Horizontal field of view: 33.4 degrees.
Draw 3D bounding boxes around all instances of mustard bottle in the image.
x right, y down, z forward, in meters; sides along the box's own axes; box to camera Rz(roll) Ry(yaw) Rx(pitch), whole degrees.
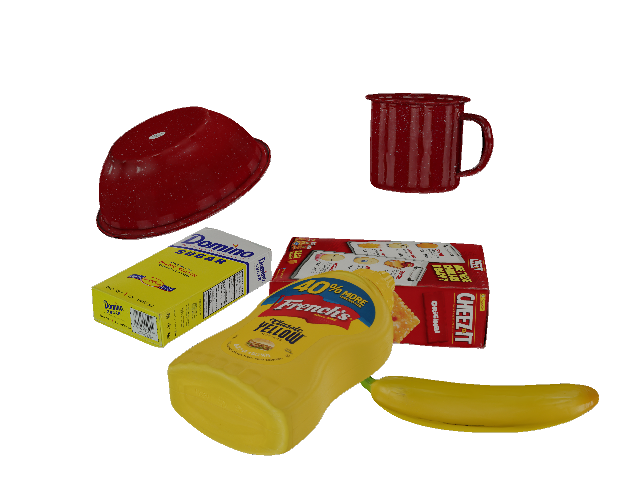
[{"bbox_3d":[-0.006,0.067,0.716,0.096,0.058,0.191,15,31,32],"label":"mustard bottle"}]

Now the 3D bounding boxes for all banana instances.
[{"bbox_3d":[0.126,0.128,0.861,0.198,0.037,0.069,5,26,8],"label":"banana"}]

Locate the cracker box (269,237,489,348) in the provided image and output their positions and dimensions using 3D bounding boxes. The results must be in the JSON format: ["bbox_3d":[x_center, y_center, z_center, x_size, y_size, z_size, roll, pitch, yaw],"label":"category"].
[{"bbox_3d":[0.063,0.053,1.109,0.214,0.072,0.164,3,16,6],"label":"cracker box"}]

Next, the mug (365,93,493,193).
[{"bbox_3d":[0.096,-0.087,0.948,0.117,0.081,0.093,6,13,23],"label":"mug"}]

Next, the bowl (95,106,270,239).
[{"bbox_3d":[-0.126,-0.067,0.903,0.162,0.055,0.162,-18,28,10],"label":"bowl"}]

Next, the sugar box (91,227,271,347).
[{"bbox_3d":[-0.138,0.043,1.092,0.093,0.048,0.175,19,34,29],"label":"sugar box"}]
